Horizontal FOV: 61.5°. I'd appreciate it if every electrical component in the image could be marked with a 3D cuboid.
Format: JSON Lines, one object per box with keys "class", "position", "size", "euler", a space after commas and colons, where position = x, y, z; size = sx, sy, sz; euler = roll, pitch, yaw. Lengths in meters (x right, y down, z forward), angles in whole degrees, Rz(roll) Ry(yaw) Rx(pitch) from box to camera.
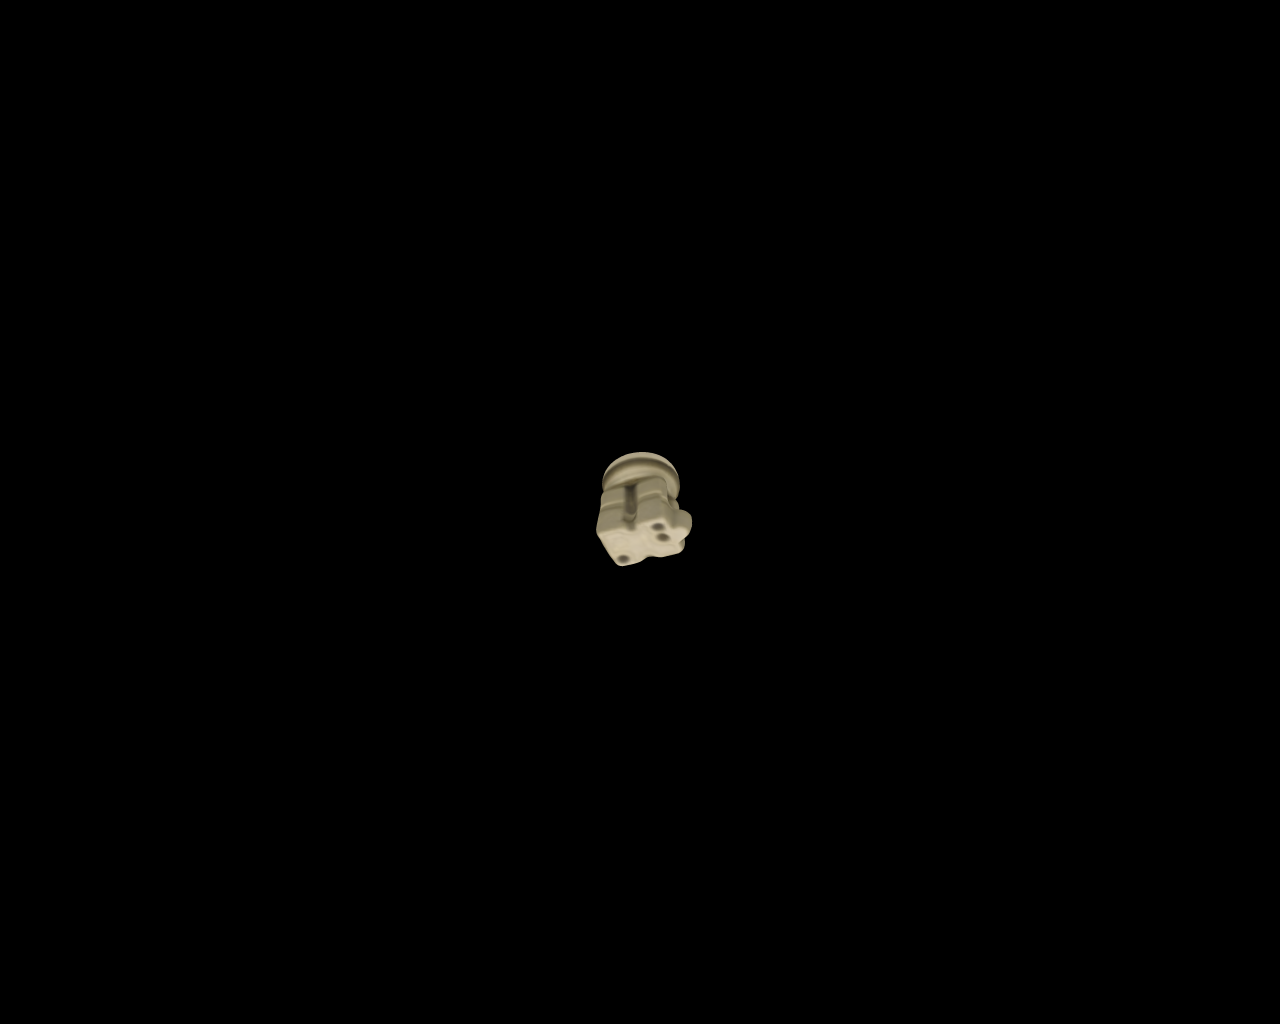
{"class": "electrical component", "position": [0.001, -0.003, 0.650], "size": [0.066, 0.055, 0.048], "euler": [-14, -43, 15]}
